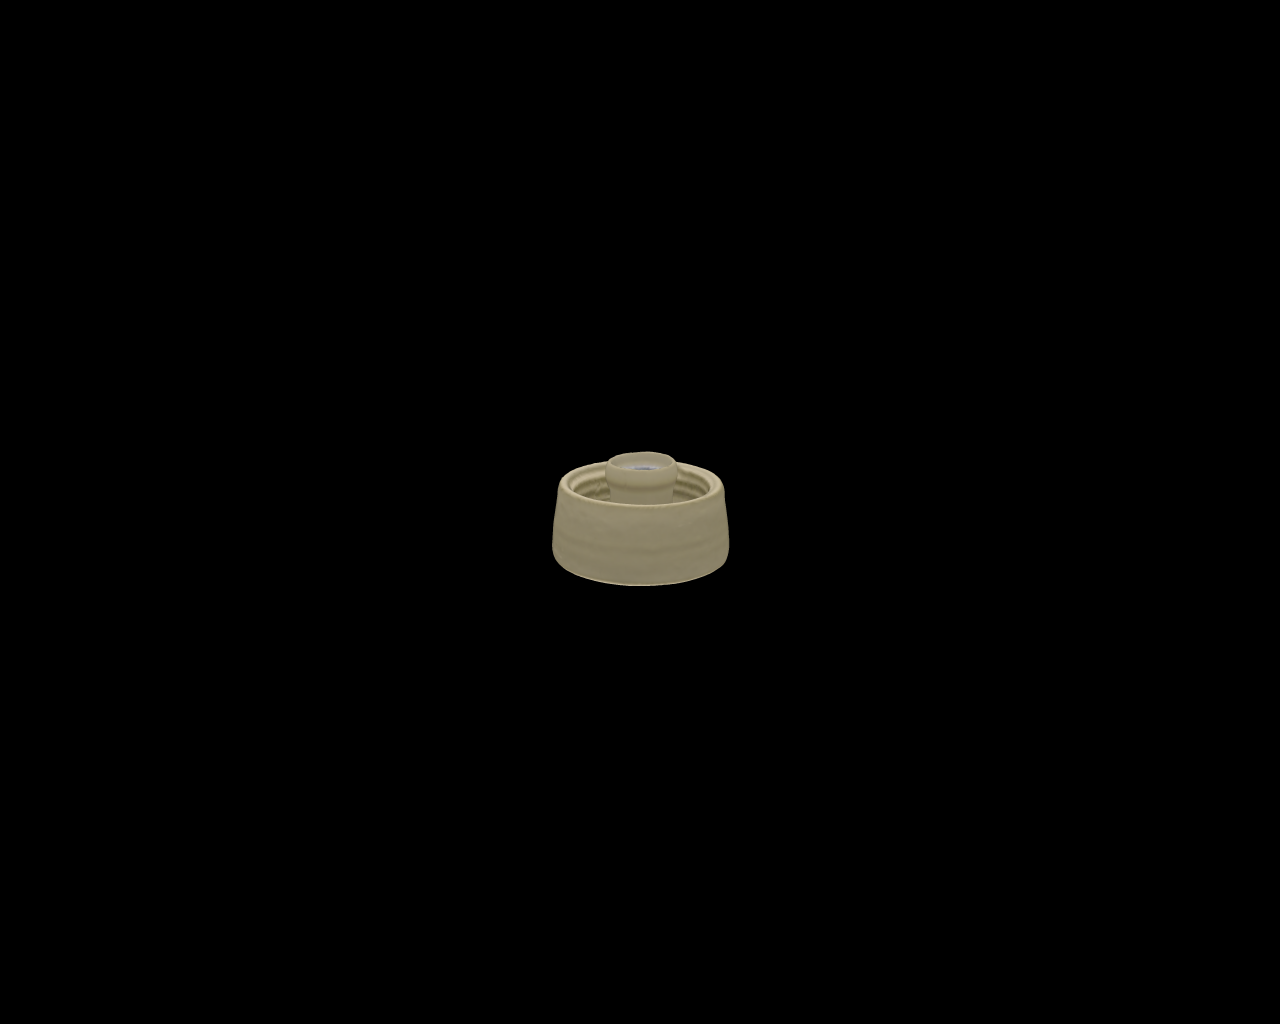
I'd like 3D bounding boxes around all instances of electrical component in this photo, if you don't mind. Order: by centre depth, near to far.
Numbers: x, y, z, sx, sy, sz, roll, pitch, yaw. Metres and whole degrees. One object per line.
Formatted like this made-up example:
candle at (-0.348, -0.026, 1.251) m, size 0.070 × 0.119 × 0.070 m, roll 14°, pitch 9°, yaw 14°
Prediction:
electrical component at (0.001, -0.003, 0.650) m, size 0.108 × 0.060 × 0.108 m, roll 0°, pitch 18°, yaw 0°
